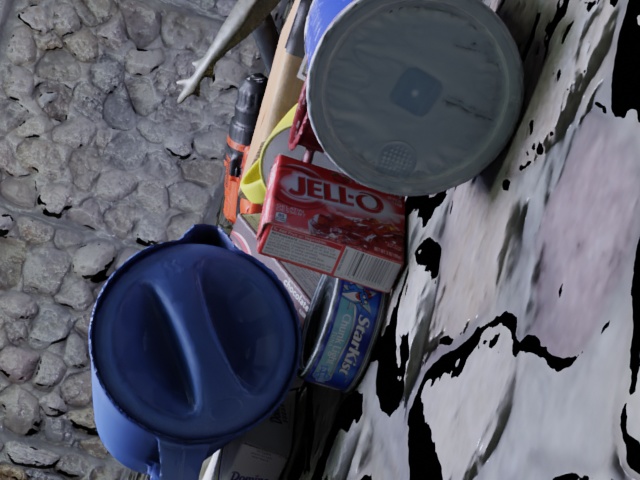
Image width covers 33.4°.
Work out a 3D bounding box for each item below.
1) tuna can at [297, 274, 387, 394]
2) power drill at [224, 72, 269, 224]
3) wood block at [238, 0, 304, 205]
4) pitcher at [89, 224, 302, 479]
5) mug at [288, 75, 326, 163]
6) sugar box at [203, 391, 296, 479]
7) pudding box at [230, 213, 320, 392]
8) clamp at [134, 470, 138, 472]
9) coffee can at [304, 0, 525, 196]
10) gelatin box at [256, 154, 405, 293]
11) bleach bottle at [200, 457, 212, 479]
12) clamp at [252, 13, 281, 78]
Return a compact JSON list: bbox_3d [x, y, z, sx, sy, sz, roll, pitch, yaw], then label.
[{"bbox_3d":[0.013,0.053,0.686,0.086,0.033,0.086,-163,91,-81],"label":"tuna can"},{"bbox_3d":[-0.064,-0.065,1.144,0.188,0.057,0.184,-109,22,-56],"label":"power drill"},{"bbox_3d":[-0.003,-0.129,0.974,0.091,0.090,0.206,121,164,-54],"label":"wood block"},{"bbox_3d":[-0.104,0.109,0.762,0.149,0.145,0.243,-38,-8,-24],"label":"pitcher"},{"bbox_3d":[0.028,-0.080,0.700,0.093,0.081,0.117,-96,25,-70],"label":"mug"},{"bbox_3d":[-0.068,0.199,0.874,0.093,0.048,0.176,-86,20,-56],"label":"sugar box"},{"bbox_3d":[-0.035,0.046,0.810,0.114,0.039,0.090,47,130,34],"label":"pudding box"},{"bbox_3d":[-0.131,0.129,1.010,0.210,0.036,0.164,-61,1,-9],"label":"clamp"},{"bbox_3d":[0.043,-0.094,0.563,0.140,0.102,0.103,-93,22,-68],"label":"coffee can"},{"bbox_3d":[0.008,-0.012,0.663,0.073,0.089,0.030,-83,13,-52],"label":"gelatin box"},{"bbox_3d":[-0.116,0.241,1.037,0.102,0.068,0.251,-78,7,-52],"label":"bleach bottle"},{"bbox_3d":[-0.035,-0.158,1.099,0.120,0.039,0.171,20,-133,-79],"label":"clamp"}]
